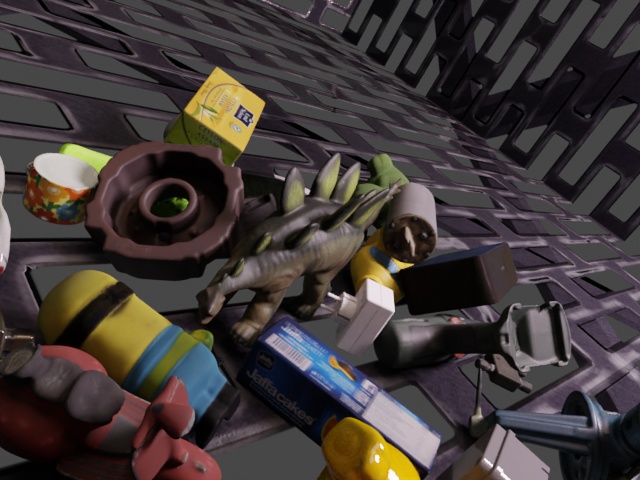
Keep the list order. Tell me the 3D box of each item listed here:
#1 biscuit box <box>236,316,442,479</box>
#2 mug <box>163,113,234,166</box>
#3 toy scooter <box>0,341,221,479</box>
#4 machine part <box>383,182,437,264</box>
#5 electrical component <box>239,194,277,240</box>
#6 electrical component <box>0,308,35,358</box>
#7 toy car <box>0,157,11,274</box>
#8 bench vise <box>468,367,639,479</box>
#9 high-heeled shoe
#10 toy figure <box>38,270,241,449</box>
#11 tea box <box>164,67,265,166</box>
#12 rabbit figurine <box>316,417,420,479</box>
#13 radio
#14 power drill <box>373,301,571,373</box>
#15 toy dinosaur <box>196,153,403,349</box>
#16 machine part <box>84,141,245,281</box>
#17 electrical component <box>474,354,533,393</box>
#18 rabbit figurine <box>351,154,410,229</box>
[{"bbox_3d":[0.017,0.164,0.532,0.203,0.062,0.059,36,27,11],"label":"biscuit box"},{"bbox_3d":[-0.180,-0.140,0.861,0.107,0.081,0.109,53,28,21],"label":"mug"},{"bbox_3d":[-0.143,0.118,0.358,0.184,0.135,0.075,29,50,-6],"label":"toy scooter"},{"bbox_3d":[0.140,-0.030,0.822,0.079,0.079,0.243,30,22,-2],"label":"machine part"},{"bbox_3d":[-0.115,-0.015,0.678,0.119,0.047,0.075,-28,16,-30],"label":"electrical component"},{"bbox_3d":[-0.275,0.079,0.405,0.102,0.045,0.078,11,4,-40],"label":"electrical component"},{"bbox_3d":[-0.344,-0.035,0.516,0.073,0.056,0.202,8,33,-39],"label":"toy car"},{"bbox_3d":[0.296,0.223,0.609,0.241,0.223,0.129,6,68,9],"label":"bench vise"},{"bbox_3d":[-0.033,-0.059,0.866,0.249,0.086,0.145,32,20,-3],"label":"high-heeled shoe"},{"bbox_3d":[-0.149,0.095,0.452,0.180,0.089,0.082,31,19,7],"label":"toy figure"},{"bbox_3d":[-0.151,-0.176,0.795,0.098,0.068,0.170,33,33,-18],"label":"tea box"},{"bbox_3d":[0.065,0.238,0.382,0.162,0.122,0.173,47,-13,-33],"label":"rabbit figurine"},{"bbox_3d":[0.219,0.056,0.828,0.229,0.131,0.073,-7,83,-62],"label":"radio"},{"bbox_3d":[0.200,0.119,0.676,0.232,0.086,0.207,2,-6,-33],"label":"power drill"},{"bbox_3d":[-0.001,-0.002,0.654,0.105,0.198,0.471,40,24,9],"label":"toy dinosaur"},{"bbox_3d":[-0.170,-0.034,0.607,0.179,0.056,0.179,1,56,-1],"label":"machine part"},{"bbox_3d":[0.269,0.190,0.794,0.094,0.021,0.063,26,26,-7],"label":"electrical component"},{"bbox_3d":[0.105,-0.060,0.977,0.159,0.121,0.170,52,25,5],"label":"rabbit figurine"}]
